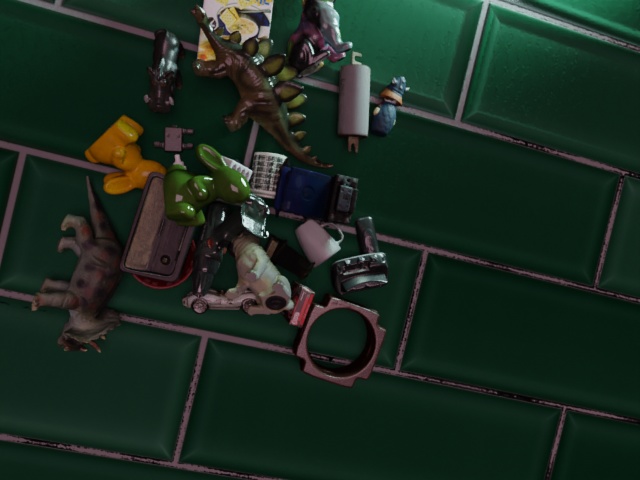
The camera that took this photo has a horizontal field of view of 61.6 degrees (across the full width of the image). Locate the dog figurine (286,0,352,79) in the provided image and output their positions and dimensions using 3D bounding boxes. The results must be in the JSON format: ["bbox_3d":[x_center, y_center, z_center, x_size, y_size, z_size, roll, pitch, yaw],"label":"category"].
[{"bbox_3d":[-0.025,-0.519,1.276,0.192,0.108,0.219,-25,92,-4],"label":"dog figurine"}]

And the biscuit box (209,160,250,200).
[{"bbox_3d":[-0.271,-0.118,1.277,0.203,0.059,0.062,-28,98,-7],"label":"biscuit box"}]

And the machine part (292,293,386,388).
[{"bbox_3d":[0.045,0.246,1.333,0.201,0.087,0.201,20,89,-8],"label":"machine part"}]

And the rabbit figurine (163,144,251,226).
[{"bbox_3d":[-0.230,-0.111,1.129,0.170,0.121,0.159,-8,73,2],"label":"rabbit figurine"}]

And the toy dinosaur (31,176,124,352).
[{"bbox_3d":[-0.518,0.072,1.225,0.192,0.131,0.404,21,85,-22],"label":"toy dinosaur"}]

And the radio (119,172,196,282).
[{"bbox_3d":[-0.347,-0.025,1.201,0.131,0.073,0.229,18,91,-10],"label":"radio"}]

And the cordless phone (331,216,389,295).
[{"bbox_3d":[0.091,0.037,1.343,0.147,0.088,0.184,-11,83,-8],"label":"cordless phone"}]

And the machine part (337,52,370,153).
[{"bbox_3d":[0.082,-0.335,1.313,0.079,0.079,0.243,2,94,-9],"label":"machine part"}]

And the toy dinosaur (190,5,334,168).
[{"bbox_3d":[-0.135,-0.326,1.231,0.199,0.105,0.470,-26,123,11],"label":"toy dinosaur"}]

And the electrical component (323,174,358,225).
[{"bbox_3d":[0.048,-0.097,1.291,0.058,0.134,0.114,9,89,-10],"label":"electrical component"}]

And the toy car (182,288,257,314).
[{"bbox_3d":[-0.227,0.143,1.290,0.202,0.073,0.056,2,96,-9],"label":"toy car"}]

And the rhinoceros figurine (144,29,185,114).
[{"bbox_3d":[-0.353,-0.380,1.226,0.073,0.112,0.190,7,84,-11],"label":"rhinoceros figurine"}]

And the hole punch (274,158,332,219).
[{"bbox_3d":[-0.041,-0.112,1.272,0.115,0.092,0.142,8,96,-52],"label":"hole punch"}]

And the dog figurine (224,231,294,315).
[{"bbox_3d":[-0.135,0.068,1.264,0.121,0.191,0.172,-32,124,21],"label":"dog figurine"}]

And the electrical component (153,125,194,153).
[{"bbox_3d":[-0.348,-0.240,1.277,0.094,0.021,0.063,0,93,-8],"label":"electrical component"}]

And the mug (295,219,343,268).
[{"bbox_3d":[-0.003,-0.004,1.317,0.109,0.081,0.107,-38,92,-6],"label":"mug"}]

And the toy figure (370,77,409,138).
[{"bbox_3d":[0.170,-0.334,1.337,0.058,0.064,0.154,19,84,27],"label":"toy figure"}]

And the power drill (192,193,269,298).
[{"bbox_3d":[-0.205,0.000,1.204,0.086,0.207,0.232,26,48,-32],"label":"power drill"}]

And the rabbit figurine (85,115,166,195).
[{"bbox_3d":[-0.434,-0.174,1.225,0.173,0.122,0.162,41,89,-27],"label":"rabbit figurine"}]

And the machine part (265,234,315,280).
[{"bbox_3d":[-0.080,0.048,1.299,0.139,0.039,0.084,29,98,22],"label":"machine part"}]
